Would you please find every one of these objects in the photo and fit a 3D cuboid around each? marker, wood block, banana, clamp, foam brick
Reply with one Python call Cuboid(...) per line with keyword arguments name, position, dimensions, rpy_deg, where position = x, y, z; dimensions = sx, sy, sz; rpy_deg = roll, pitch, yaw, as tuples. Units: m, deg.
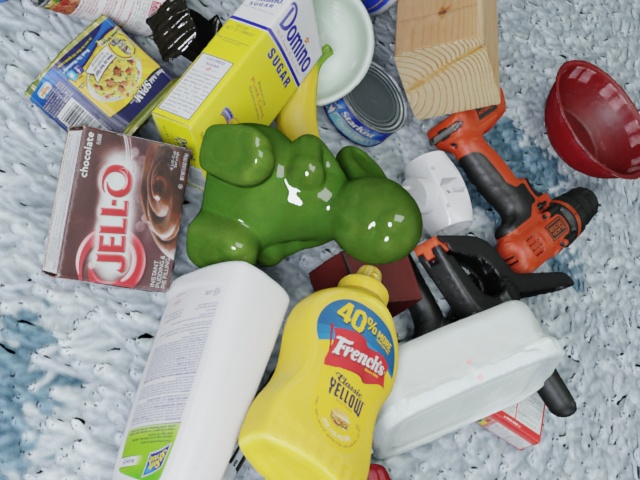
Cuboid(name="marker", position=(-0.052, 0.142, 0.819), dimensions=(0.020, 0.020, 0.121), rpy_deg=(44, 45, -10))
Cuboid(name="wood block", position=(0.134, -0.234, 1.118), dimensions=(0.090, 0.091, 0.206), rpy_deg=(63, 25, -43))
Cuboid(name="banana", position=(0.002, -0.074, 0.962), dimensions=(0.037, 0.069, 0.198), rpy_deg=(-33, 108, -83))
Cuboid(name="clamp", position=(0.174, 0.050, 1.007), dimensions=(0.209, 0.036, 0.164), rpy_deg=(39, 42, -21))
Cuboid(name="clamp", position=(0.121, 0.086, 0.986), dimensions=(0.120, 0.039, 0.171), rpy_deg=(6, 62, -33))
Cuboid(name="foam brick", position=(0.040, 0.041, 0.933), dimensions=(0.078, 0.053, 0.051), rpy_deg=(-2, 66, -41))

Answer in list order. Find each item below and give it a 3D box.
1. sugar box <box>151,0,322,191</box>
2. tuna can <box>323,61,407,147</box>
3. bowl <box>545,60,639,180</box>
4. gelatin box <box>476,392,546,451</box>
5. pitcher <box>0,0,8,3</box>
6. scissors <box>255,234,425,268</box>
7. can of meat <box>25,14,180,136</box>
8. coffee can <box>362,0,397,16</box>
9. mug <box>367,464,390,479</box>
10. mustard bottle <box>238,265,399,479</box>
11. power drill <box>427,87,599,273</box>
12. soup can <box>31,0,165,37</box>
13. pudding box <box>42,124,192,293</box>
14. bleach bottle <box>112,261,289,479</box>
Cuboid(name="sugar box", position=(-0.063, -0.132, 0.886), dimensions=(0.048, 0.093, 0.176), rpy_deg=(25, 65, 24))
Cuboid(name="tuna can", position=(0.044, -0.136, 1.056), dimensions=(0.086, 0.034, 0.086), rpy_deg=(20, 53, -30))
Cuboid(name="bowl", position=(0.319, -0.132, 1.270), dimensions=(0.161, 0.055, 0.162), rpy_deg=(20, 53, -30))
Cuboid(name="gelatin box", position=(0.177, 0.141, 1.004), dimensions=(0.073, 0.030, 0.089), rpy_deg=(34, 49, -18))
Cuboid(name="pitcher", position=(-0.274, -0.313, 0.815), dimensions=(0.144, 0.149, 0.243), rpy_deg=(-14, 79, -35))
Cuboid(name="scissors", position=(-0.006, 0.001, 0.917), dimensions=(0.201, 0.016, 0.096), rpy_deg=(21, 60, -13))
Cuboid(name="can of meat", position=(-0.172, -0.120, 0.851), dimensions=(0.084, 0.058, 0.102), rpy_deg=(42, 45, -10))
Cuboid(name="coffee can", position=(0.016, -0.303, 1.085), dimensions=(0.140, 0.103, 0.103), rpy_deg=(20, 54, -30))
Cuboid(name="mug", position=(0.027, 0.220, 0.798), dimensions=(0.117, 0.093, 0.081), rpy_deg=(36, 32, -63))
Cuboid(name="mustard bottle", position=(0.012, 0.092, 0.775), dimensions=(0.096, 0.058, 0.191), rpy_deg=(42, 46, -21))
Cuboid(name="power drill", position=(0.211, -0.069, 1.140), dimensions=(0.184, 0.057, 0.187), rpy_deg=(-32, 87, -46))
Cuboid(name="soup can", position=(-0.181, -0.214, 0.891), dimensions=(0.102, 0.069, 0.068), rpy_deg=(11, 59, -36))
Cuboid(name="pudding box", position=(-0.150, -0.022, 0.791), dimensions=(0.089, 0.039, 0.113), rpy_deg=(10, 86, -36))
Cuboid(name="bleach bottle", position=(-0.100, 0.136, 0.739), dimensions=(0.068, 0.103, 0.250), rpy_deg=(39, 52, -28))
